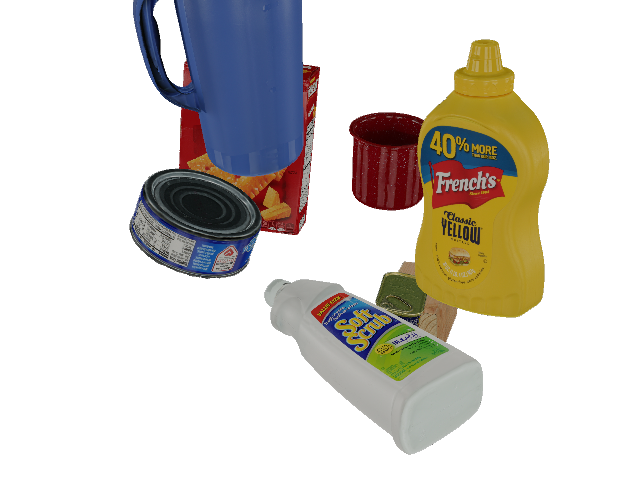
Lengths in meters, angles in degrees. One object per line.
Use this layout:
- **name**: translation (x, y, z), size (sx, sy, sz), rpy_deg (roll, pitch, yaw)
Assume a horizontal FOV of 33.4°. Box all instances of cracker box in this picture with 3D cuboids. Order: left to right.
- **cracker box**: translation (-0.095, -0.122, 1.367), size (0.164, 0.214, 0.072), rpy_deg (9, 23, 7)

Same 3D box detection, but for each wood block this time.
- **wood block**: translation (0.148, 0.110, 1.609), size (0.091, 0.090, 0.205), rpy_deg (4, 20, 15)

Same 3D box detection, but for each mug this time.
- **mug**: translation (0.088, -0.087, 1.180), size (0.117, 0.081, 0.093), rpy_deg (-6, 31, -13)

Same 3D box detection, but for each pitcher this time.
- **pitcher**: translation (-0.088, -0.187, 1.097), size (0.149, 0.243, 0.144), rpy_deg (11, 42, 17)

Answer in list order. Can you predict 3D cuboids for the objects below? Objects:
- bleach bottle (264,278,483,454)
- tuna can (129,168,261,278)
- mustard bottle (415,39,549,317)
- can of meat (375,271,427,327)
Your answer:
- **bleach bottle**: translation (0.027, 0.097, 0.984), size (0.102, 0.068, 0.251), rpy_deg (-24, 35, -32)
- **tuna can**: translation (-0.084, -0.013, 0.725), size (0.086, 0.034, 0.086), rpy_deg (17, 29, -10)
- **mustard bottle**: translation (0.114, -0.046, 0.756), size (0.096, 0.192, 0.058), rpy_deg (18, 29, 39)
- **can of meat**: translation (0.093, 0.099, 1.285), size (0.057, 0.084, 0.102), rpy_deg (11, 25, 7)
